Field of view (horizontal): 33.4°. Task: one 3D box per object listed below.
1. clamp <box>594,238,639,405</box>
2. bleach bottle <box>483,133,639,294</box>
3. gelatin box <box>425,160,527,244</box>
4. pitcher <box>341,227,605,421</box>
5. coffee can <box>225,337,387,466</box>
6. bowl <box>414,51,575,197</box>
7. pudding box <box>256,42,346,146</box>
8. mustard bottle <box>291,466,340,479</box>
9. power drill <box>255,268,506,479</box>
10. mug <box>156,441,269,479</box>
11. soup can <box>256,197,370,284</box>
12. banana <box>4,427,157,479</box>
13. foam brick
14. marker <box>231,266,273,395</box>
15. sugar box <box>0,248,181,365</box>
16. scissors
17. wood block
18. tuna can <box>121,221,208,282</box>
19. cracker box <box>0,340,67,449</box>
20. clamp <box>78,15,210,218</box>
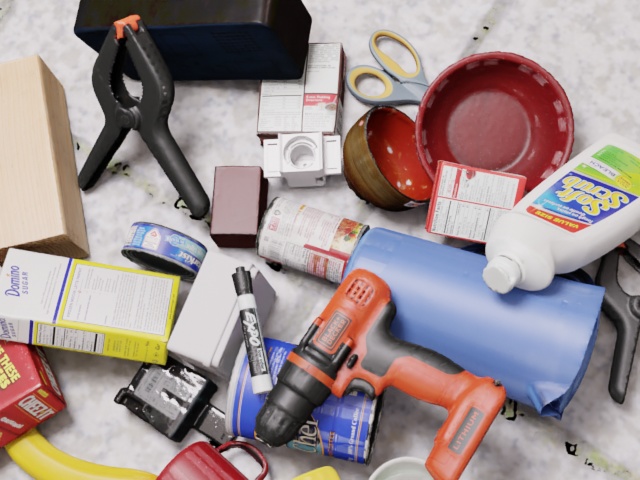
[{"bbox_3d":[0.332,0.072,1.059,0.120,0.039,0.171,-6,73,-2],"label":"clamp"},{"bbox_3d":[0.242,-0.015,1.015,0.103,0.068,0.250,38,48,21],"label":"bleach bottle"},{"bbox_3d":[0.155,-0.036,1.070,0.089,0.030,0.073,11,98,1],"label":"gelatin box"},{"bbox_3d":[0.149,0.066,1.044,0.243,0.149,0.145,19,93,14],"label":"pitcher"},{"bbox_3d":[-0.011,0.155,1.040,0.140,0.103,0.103,11,76,9],"label":"coffee can"},{"bbox_3d":[0.177,-0.112,1.104,0.162,0.055,0.162,0,96,2],"label":"bowl"},{"bbox_3d":[-0.020,-0.159,1.163,0.090,0.039,0.113,1,72,10],"label":"pudding box"},{"bbox_3d":[0.007,0.309,0.960,0.096,0.058,0.192,-22,69,-8],"label":"mustard bottle"},{"bbox_3d":[0.056,0.142,0.952,0.188,0.057,0.184,32,83,13],"label":"power drill"},{"bbox_3d":[-0.103,0.242,1.038,0.081,0.093,0.117,39,65,20],"label":"mug"},{"bbox_3d":[-0.007,0.001,1.101,0.102,0.068,0.068,18,77,11],"label":"soup can"},{"bbox_3d":[-0.258,0.221,1.083,0.198,0.037,0.069,30,82,13],"label":"banana"},{"bbox_3d":[-0.085,-0.035,1.128,0.051,0.053,0.078,1,74,7],"label":"foam brick"},{"bbox_3d":[-0.064,0.083,0.997,0.020,0.020,0.121,-12,77,3],"label":"marker"},{"bbox_3d":[-0.233,0.067,1.067,0.176,0.048,0.093,9,42,-5],"label":"sugar box"},{"bbox_3d":[0.107,-0.142,1.154,0.096,0.016,0.202,-35,76,-7],"label":"scissors"},{"bbox_3d":[-0.317,-0.080,1.147,0.091,0.090,0.206,-14,73,2],"label":"wood block"},{"bbox_3d":[-0.160,0.012,1.106,0.086,0.086,0.033,16,74,10],"label":"tuna can"},{"bbox_3d":[-0.386,0.152,1.085,0.213,0.072,0.164,-31,58,-3],"label":"cracker box"},{"bbox_3d":[-0.181,-0.123,1.097,0.165,0.210,0.036,19,32,20],"label":"clamp"}]
